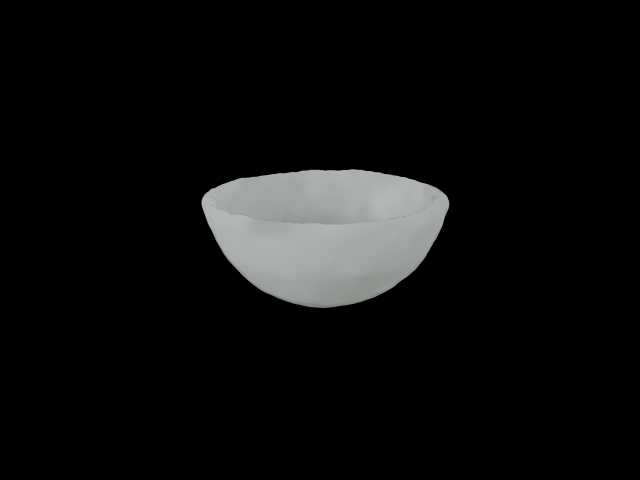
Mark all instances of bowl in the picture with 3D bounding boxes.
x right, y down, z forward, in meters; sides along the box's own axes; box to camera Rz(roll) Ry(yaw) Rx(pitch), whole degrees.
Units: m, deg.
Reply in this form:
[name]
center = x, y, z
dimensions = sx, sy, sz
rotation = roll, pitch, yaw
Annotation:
[bowl]
center = 0.004, 0.001, 0.400
dimensions = 0.167, 0.075, 0.167
rotation = 0, 18, 0
